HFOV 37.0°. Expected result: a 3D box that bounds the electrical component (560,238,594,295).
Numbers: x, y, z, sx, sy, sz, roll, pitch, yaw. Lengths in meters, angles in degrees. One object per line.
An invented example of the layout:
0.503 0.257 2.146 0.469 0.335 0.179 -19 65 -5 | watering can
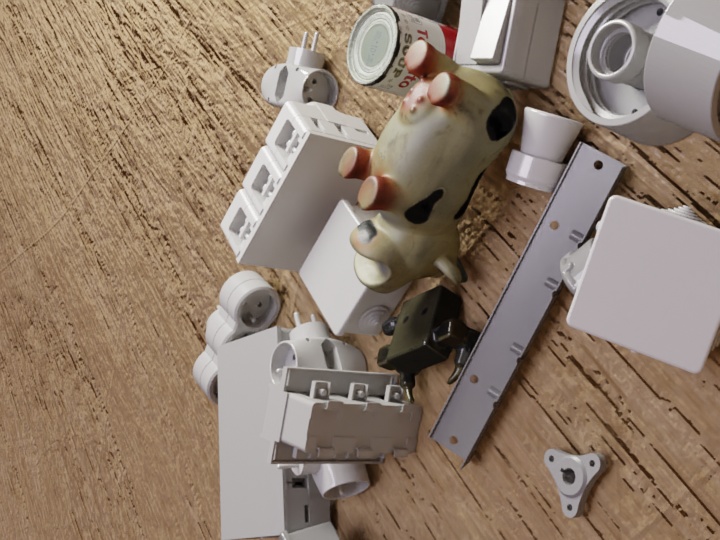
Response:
0.172 -0.005 0.740 0.062 0.048 0.048 -45 50 29 | electrical component

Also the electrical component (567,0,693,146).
0.189 -0.143 0.729 0.108 0.060 0.108 -13 74 50 | electrical component

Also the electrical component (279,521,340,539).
-0.033 0.277 0.923 0.099 0.048 0.099 -123 30 -42 | electrical component

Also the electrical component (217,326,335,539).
-0.080 0.156 1.018 0.105 0.060 0.186 -21 67 49 | electrical component

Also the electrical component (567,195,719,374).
0.190 0.007 0.683 0.100 0.048 0.099 21 102 20 | electrical component

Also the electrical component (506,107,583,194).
0.136 -0.089 0.800 0.045 0.045 0.055 30 107 50 | electrical component

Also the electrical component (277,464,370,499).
-0.038 0.159 0.942 0.043 0.079 0.077 123 138 -51 | electrical component

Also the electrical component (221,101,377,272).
-0.056 -0.077 1.008 0.150 0.089 0.061 -58 43 27 | electrical component

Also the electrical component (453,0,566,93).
0.112 -0.180 0.836 0.062 0.061 0.096 15 95 52 | electrical component

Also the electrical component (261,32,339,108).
-0.056 -0.197 1.069 0.077 0.043 0.079 20 98 52 | electrical component

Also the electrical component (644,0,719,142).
0.230 -0.126 0.641 0.060 0.108 0.108 41 116 41 | electrical component

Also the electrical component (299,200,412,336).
0.000 0.000 0.954 0.099 0.048 0.099 -59 43 27 | electrical component

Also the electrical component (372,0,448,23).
0.040 -0.252 0.922 0.099 0.048 0.099 105 155 -63 | electrical component

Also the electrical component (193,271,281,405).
-0.135 0.063 1.113 0.074 0.052 0.138 41 115 48 | electrical component

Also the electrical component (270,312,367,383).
-0.042 0.073 0.971 0.043 0.077 0.079 -44 51 39 | electrical component

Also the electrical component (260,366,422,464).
-0.012 0.124 0.887 0.063 0.121 0.078 12 93 50 | electrical component
